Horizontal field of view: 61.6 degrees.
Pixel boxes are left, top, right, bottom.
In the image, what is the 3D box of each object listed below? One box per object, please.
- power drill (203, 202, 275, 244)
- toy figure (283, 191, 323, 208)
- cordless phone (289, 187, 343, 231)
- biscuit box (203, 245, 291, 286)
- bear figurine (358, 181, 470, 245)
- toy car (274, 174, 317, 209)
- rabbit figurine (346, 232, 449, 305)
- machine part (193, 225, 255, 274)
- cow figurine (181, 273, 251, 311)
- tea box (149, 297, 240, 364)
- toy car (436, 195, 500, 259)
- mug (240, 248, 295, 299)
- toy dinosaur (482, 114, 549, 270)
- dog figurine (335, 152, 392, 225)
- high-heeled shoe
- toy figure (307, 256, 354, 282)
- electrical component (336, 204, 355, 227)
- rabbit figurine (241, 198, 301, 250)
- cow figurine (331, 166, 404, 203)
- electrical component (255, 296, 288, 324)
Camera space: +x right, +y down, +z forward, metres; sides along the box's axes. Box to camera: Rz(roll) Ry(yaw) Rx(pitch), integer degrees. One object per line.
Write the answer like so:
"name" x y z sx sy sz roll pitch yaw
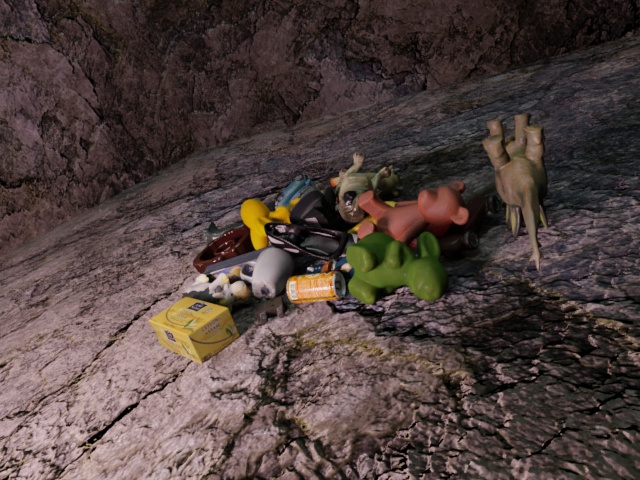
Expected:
"power drill" -0.224 -0.038 1.567 0.207 0.085 0.232 -9 24 8
"toy figure" -0.044 -0.077 1.469 0.180 0.082 0.089 -14 -12 6
"cordless phone" 0.003 -0.080 1.279 0.089 0.146 0.184 -13 45 26
"biscuit box" -0.165 0.067 1.247 0.203 0.059 0.063 -17 18 7
"bear figurine" 0.185 -0.057 1.055 0.196 0.132 0.120 -29 44 41
"toy car" -0.055 -0.115 1.566 0.103 0.109 0.162 19 47 31
"rabbit figurine" 0.153 0.058 0.946 0.170 0.121 0.159 21 35 35
"machine part" -0.233 0.030 1.365 0.179 0.056 0.179 -28 22 12
"cow figurine" -0.228 0.123 1.148 0.167 0.068 0.098 -5 30 43
"tea box" -0.246 0.170 1.042 0.170 0.068 0.098 2 29 48
"toy car" 0.295 -0.028 1.074 0.089 0.053 0.202 -15 21 44
"mug" -0.117 0.074 1.141 0.110 0.080 0.107 10 31 5
"toy dinosaur" 0.376 -0.112 1.003 0.105 0.198 0.471 -10 22 23
"dog figurine" 0.073 -0.087 1.251 0.121 0.172 0.190 22 48 6
"high-heeled shoe" -0.002 -0.003 1.133 0.249 0.145 0.086 -6 56 45
"toy figure" 0.041 0.060 1.073 0.155 0.064 0.058 -16 55 31
"electrical component" 0.067 -0.072 1.412 0.075 0.047 0.119 -8 24 25
"rabbit figurine" -0.119 -0.036 1.322 0.121 0.173 0.162 -58 9 39
"cow figurine" 0.139 -0.150 1.450 0.195 0.085 0.127 -9 0 -45
"electrical component" -0.096 0.134 1.061 0.063 0.021 0.094 -20 19 -1
